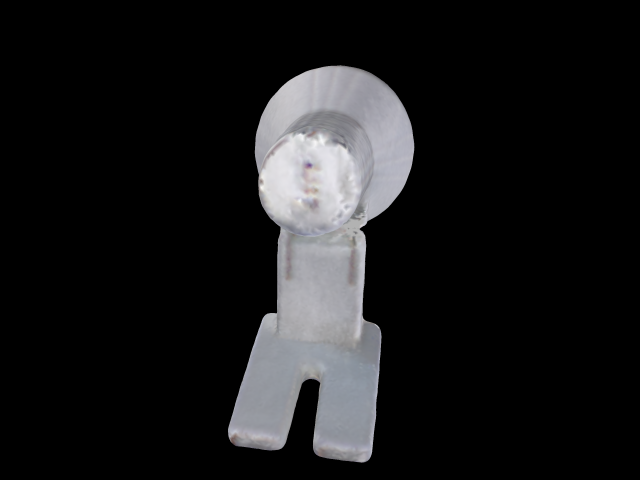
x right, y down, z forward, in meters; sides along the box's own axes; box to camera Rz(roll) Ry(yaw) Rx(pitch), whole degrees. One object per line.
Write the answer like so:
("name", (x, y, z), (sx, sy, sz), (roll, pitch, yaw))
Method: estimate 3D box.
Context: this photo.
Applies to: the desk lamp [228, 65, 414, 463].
("desk lamp", (0.004, 0.001, 0.400), (0.118, 0.214, 0.203), (3, 33, 6))
